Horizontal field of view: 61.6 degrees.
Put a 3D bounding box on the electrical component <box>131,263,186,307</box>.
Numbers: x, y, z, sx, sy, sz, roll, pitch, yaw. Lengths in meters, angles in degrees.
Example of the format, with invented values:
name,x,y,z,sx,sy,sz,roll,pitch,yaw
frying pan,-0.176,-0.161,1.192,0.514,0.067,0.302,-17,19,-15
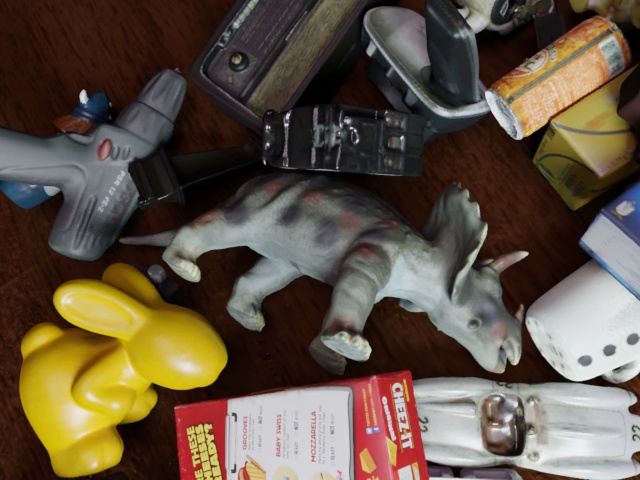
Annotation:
name,x,y,z,sx,sy,sz,roll,pitch,yaw
electrical component,-0.167,0.050,0.533,0.063,0.094,0.021,24,54,15

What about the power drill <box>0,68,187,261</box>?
name,x,y,z,sx,sy,sz,roll,pitch,yaw
power drill,-0.261,-0.105,0.542,0.086,0.207,0.232,21,90,45

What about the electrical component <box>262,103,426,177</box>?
name,x,y,z,sx,sy,sz,roll,pitch,yaw
electrical component,0.029,-0.090,0.500,0.115,0.134,0.058,14,103,48

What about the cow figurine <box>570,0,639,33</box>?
name,x,y,z,sx,sy,sz,roll,pitch,yaw
cow figurine,0.302,-0.225,0.462,0.098,0.167,0.068,-21,97,-4

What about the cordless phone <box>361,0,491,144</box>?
name,x,y,z,sx,sy,sz,roll,pitch,yaw
cordless phone,0.090,-0.178,0.484,0.089,0.184,0.147,-35,73,7

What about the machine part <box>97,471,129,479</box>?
name,x,y,z,sx,sy,sz,roll,pitch,yaw
machine part,-0.176,0.316,0.439,0.201,0.087,0.201,-49,65,23

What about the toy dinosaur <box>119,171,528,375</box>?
name,x,y,z,sx,sy,sz,roll,pitch,yaw
toy dinosaur,-0.005,-0.001,0.503,0.405,0.131,0.192,25,64,24

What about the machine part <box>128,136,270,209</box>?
name,x,y,z,sx,sy,sz,roll,pitch,yaw
machine part,-0.121,-0.072,0.548,0.139,0.039,0.084,-16,39,-17

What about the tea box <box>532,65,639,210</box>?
name,x,y,z,sx,sy,sz,roll,pitch,yaw
tea box,0.285,-0.108,0.473,0.170,0.098,0.068,-32,73,5

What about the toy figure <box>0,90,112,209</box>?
name,x,y,z,sx,sy,sz,roll,pitch,yaw
toy figure,-0.289,-0.103,0.607,0.154,0.064,0.057,-46,108,-6

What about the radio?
name,x,y,z,sx,sy,sz,roll,pitch,yaw
radio,-0.026,-0.221,0.574,0.131,0.073,0.229,33,85,17

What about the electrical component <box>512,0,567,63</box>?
name,x,y,z,sx,sy,sz,roll,pitch,yaw
electrical component,0.213,-0.182,0.516,0.045,0.078,0.102,-8,85,22

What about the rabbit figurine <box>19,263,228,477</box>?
name,x,y,z,sx,sy,sz,roll,pitch,yaw
rabbit figurine,-0.167,0.101,0.480,0.173,0.122,0.162,-19,94,16

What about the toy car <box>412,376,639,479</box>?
name,x,y,z,sx,sy,sz,roll,pitch,yaw
toy car,0.168,0.156,0.456,0.202,0.056,0.073,0,77,12

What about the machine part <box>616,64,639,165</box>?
name,x,y,z,sx,sy,sz,roll,pitch,yaw
machine part,0.314,-0.106,0.389,0.179,0.056,0.179,-1,85,6

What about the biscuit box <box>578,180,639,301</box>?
name,x,y,z,sx,sy,sz,roll,pitch,yaw
biscuit box,0.282,0.043,0.366,0.063,0.059,0.203,-36,66,-9

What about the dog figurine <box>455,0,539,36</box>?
name,x,y,z,sx,sy,sz,roll,pitch,yaw
dog figurine,0.161,-0.317,0.558,0.172,0.121,0.191,-38,59,-2
